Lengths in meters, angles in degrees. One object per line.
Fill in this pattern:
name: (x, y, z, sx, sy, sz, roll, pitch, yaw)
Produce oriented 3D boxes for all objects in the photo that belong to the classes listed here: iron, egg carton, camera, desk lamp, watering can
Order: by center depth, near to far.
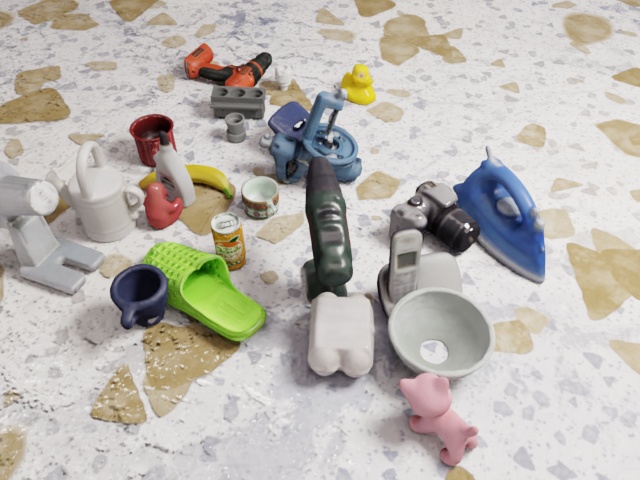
egg carton: (0.035, 0.152, 0.931, 0.107, 0.069, 0.150, 1, 48, 0)
desk lamp: (-0.503, -0.033, 0.988, 0.203, 0.214, 0.118, 16, 50, 13)
watering can: (-0.418, -0.093, 1.057, 0.173, 0.194, 0.100, -12, 50, -12)
iron: (0.360, -0.055, 1.074, 0.119, 0.141, 0.257, -17, 51, -15)
camera: (0.224, -0.037, 1.083, 0.143, 0.101, 0.136, -32, 56, -26)

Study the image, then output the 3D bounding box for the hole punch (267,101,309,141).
hole punch: (-0.051, -0.242, 1.265, 0.101, 0.091, 0.109, 27, 53, 21)

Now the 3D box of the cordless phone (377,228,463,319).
cordless phone: (0.171, 0.048, 0.949, 0.148, 0.185, 0.094, -14, 50, -13)

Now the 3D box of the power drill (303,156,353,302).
power drill: (0.009, 0.003, 0.970, 0.075, 0.208, 0.229, -6, 49, -6)

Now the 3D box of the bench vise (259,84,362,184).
bench vise: (-0.015, -0.203, 1.145, 0.207, 0.220, 0.121, -9, 49, -9)

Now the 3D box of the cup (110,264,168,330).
cup: (-0.293, 0.112, 0.943, 0.091, 0.095, 0.118, 4, 48, 3)

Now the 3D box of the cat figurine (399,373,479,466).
cat figurine: (0.173, 0.244, 0.820, 0.067, 0.118, 0.127, -35, 58, -28)

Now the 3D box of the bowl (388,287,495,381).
bowl: (0.191, 0.162, 0.922, 0.167, 0.075, 0.167, 1, 48, -1)

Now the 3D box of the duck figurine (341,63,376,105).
duck figurine: (0.096, -0.393, 1.406, 0.078, 0.086, 0.104, -29, 55, -24)

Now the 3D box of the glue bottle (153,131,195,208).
glue bottle: (-0.292, -0.142, 1.117, 0.078, 0.173, 0.037, 22, 52, 18)

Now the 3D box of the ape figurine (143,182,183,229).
ape figurine: (-0.311, -0.074, 1.110, 0.077, 0.092, 0.076, 16, 50, 13)
